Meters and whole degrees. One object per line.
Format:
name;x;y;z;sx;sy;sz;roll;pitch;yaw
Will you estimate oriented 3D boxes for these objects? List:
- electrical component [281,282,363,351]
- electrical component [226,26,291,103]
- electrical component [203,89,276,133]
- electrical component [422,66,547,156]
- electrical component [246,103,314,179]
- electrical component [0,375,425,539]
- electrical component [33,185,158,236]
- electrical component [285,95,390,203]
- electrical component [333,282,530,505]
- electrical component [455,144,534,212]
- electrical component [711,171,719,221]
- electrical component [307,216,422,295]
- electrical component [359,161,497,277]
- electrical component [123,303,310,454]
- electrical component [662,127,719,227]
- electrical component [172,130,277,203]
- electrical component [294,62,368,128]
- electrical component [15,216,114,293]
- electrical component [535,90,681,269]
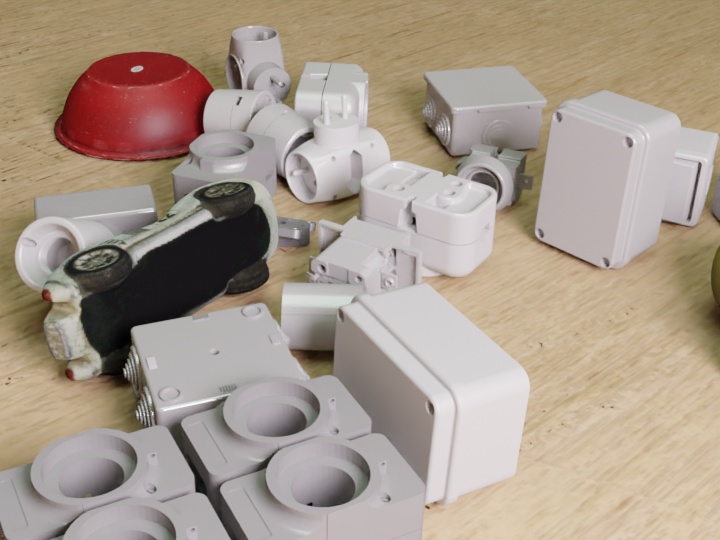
electrical component;-0.009;0.030;0.690;0.081;0.043;0.043;2;32;0
electrical component;-0.089;-0.175;0.989;0.044;0.077;0.079;-14;35;-24
electrical component;-0.105;-0.131;0.941;0.047;0.055;0.055;9;32;20
electrical component;0.110;-0.144;0.972;0.100;0.048;0.099;-7;32;-13
electrical component;-0.061;-0.105;0.900;0.055;0.055;0.047;-25;44;-35
electrical component;-0.074;0.120;0.525;0.186;0.060;0.105;-15;35;-24
electrical component;-0.183;-0.018;0.760;0.083;0.047;0.075;-8;36;-15
electrical component;-0.019;-0.102;0.871;0.077;0.079;0.043;-23;34;-34
electrical component;0.035;0.067;0.600;0.057;0.078;0.113;-13;34;-27
electrical component;0.104;-0.073;0.861;0.066;0.048;0.055;13;26;18
electrical component;0.310;-0.056;0.820;0.047;0.065;0.076;-3;32;-6
electrical component;0.000;0.000;0.742;0.081;0.042;0.064;17;38;26
electrical component;0.048;-0.035;0.782;0.095;0.059;0.054;20;36;28
electrical component;-0.083;0.066;0.625;0.100;0.048;0.099;-10;34;-17
electrical component;0.229;-0.079;0.858;0.096;0.061;0.061;14;34;20
electrical component;-0.105;-0.073;0.843;0.050;0.055;0.089;12;33;17
electrical component;-0.024;-0.148;0.970;0.059;0.053;0.095;3;32;3
electrical component;-0.192;-0.008;0.704;0.055;0.055;0.047;9;-2;12
electrical component;0.178;-0.066;0.787;0.078;0.113;0.057;28;38;36
